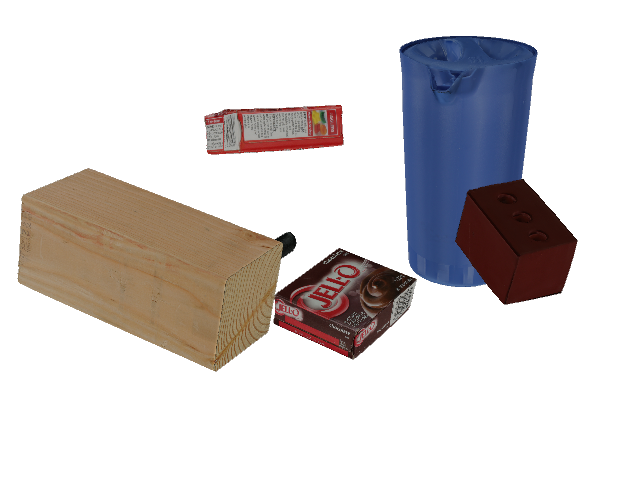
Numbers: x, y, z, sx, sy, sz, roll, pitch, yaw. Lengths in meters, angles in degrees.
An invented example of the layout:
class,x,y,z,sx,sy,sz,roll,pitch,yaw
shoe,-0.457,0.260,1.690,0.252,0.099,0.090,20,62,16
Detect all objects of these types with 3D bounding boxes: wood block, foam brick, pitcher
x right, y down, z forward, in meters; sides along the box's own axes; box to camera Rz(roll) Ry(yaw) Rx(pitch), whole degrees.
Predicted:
class,x,y,z,sx,sy,sz,roll,pitch,yaw
wood block,-0.147,0.020,0.909,0.206,0.090,0.090,21,27,21
foam brick,0.144,0.001,0.796,0.052,0.051,0.078,-12,45,-23
pitcher,0.150,-0.085,1.093,0.149,0.243,0.145,-10,25,-19

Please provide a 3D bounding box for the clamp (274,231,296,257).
class,x,y,z,sx,sy,sz,roll,pitch,yaw
clamp,-0.095,0.036,1.255,0.120,0.039,0.171,-2,40,9

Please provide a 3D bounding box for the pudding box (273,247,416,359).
class,x,y,z,sx,sy,sz,roll,pitch,yaw
pudding box,0.023,0.057,0.995,0.090,0.039,0.113,23,33,26

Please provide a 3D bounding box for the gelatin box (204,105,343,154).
class,x,y,z,sx,sy,sz,roll,pitch,yaw
gelatin box,-0.034,-0.076,0.730,0.073,0.030,0.089,-5,5,-19
